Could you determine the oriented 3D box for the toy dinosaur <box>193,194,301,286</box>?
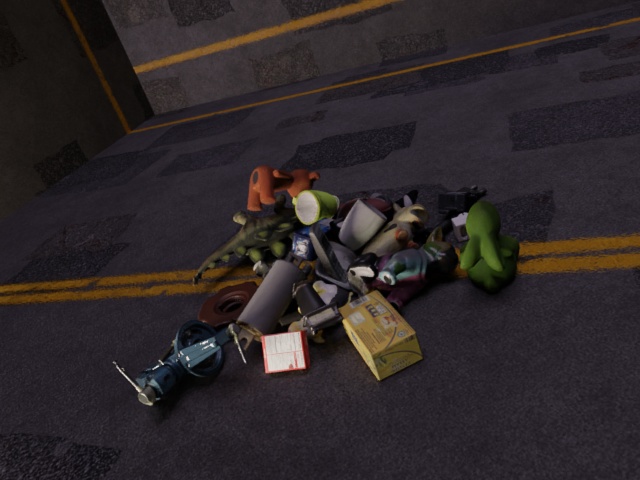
[{"bbox_3d":[-0.169,-0.014,1.504,0.471,0.104,0.199,-33,32,-21],"label":"toy dinosaur"}]

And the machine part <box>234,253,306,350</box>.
[{"bbox_3d":[-0.103,0.128,1.152,0.079,0.079,0.243,7,52,39],"label":"machine part"}]

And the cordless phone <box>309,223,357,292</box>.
[{"bbox_3d":[0.021,0.025,1.234,0.089,0.184,0.147,-13,29,21],"label":"cordless phone"}]

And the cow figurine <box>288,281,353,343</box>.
[{"bbox_3d":[0.004,0.162,1.133,0.098,0.068,0.167,10,41,26],"label":"cow figurine"}]

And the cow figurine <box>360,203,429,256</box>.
[{"bbox_3d":[0.176,-0.009,1.265,0.195,0.085,0.127,-43,26,4],"label":"cow figurine"}]

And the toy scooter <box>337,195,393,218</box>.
[{"bbox_3d":[0.104,-0.066,1.456,0.184,0.075,0.135,8,38,45],"label":"toy scooter"}]

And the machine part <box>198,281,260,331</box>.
[{"bbox_3d":[-0.200,0.165,1.262,0.179,0.056,0.179,-16,27,8],"label":"machine part"}]

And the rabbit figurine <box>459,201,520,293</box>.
[{"bbox_3d":[0.326,0.010,1.084,0.121,0.170,0.159,-4,31,28],"label":"rabbit figurine"}]

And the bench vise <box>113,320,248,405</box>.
[{"bbox_3d":[-0.259,0.232,1.080,0.241,0.129,0.223,-31,-3,31],"label":"bench vise"}]

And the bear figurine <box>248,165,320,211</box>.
[{"bbox_3d":[-0.100,-0.145,1.530,0.196,0.132,0.120,8,-16,-34],"label":"bear figurine"}]

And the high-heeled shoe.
[{"bbox_3d":[0.138,-0.070,1.364,0.249,0.145,0.086,-52,-2,-24],"label":"high-heeled shoe"}]

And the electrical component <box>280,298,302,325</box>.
[{"bbox_3d":[-0.068,0.154,1.208,0.102,0.045,0.078,-17,30,6],"label":"electrical component"}]

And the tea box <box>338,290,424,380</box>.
[{"bbox_3d":[0.112,0.177,1.032,0.098,0.068,0.170,-24,30,-7],"label":"tea box"}]

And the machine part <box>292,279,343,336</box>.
[{"bbox_3d":[-0.012,0.133,1.087,0.084,0.039,0.139,-29,41,-12],"label":"machine part"}]

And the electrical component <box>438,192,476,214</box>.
[{"bbox_3d":[0.334,-0.094,1.348,0.075,0.047,0.119,7,11,42],"label":"electrical component"}]

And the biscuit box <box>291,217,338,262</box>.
[{"bbox_3d":[-0.003,-0.004,1.348,0.059,0.062,0.202,15,19,20],"label":"biscuit box"}]

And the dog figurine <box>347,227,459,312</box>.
[{"bbox_3d":[0.189,0.052,1.171,0.219,0.108,0.192,-34,28,-33],"label":"dog figurine"}]

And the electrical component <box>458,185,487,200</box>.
[{"bbox_3d":[0.390,-0.117,1.421,0.094,0.021,0.063,-27,30,-15],"label":"electrical component"}]

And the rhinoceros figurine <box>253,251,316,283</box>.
[{"bbox_3d":[-0.087,0.090,1.313,0.112,0.073,0.191,-42,35,-22],"label":"rhinoceros figurine"}]

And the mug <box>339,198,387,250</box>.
[{"bbox_3d":[0.088,-0.037,1.255,0.107,0.080,0.110,-53,27,10],"label":"mug"}]
